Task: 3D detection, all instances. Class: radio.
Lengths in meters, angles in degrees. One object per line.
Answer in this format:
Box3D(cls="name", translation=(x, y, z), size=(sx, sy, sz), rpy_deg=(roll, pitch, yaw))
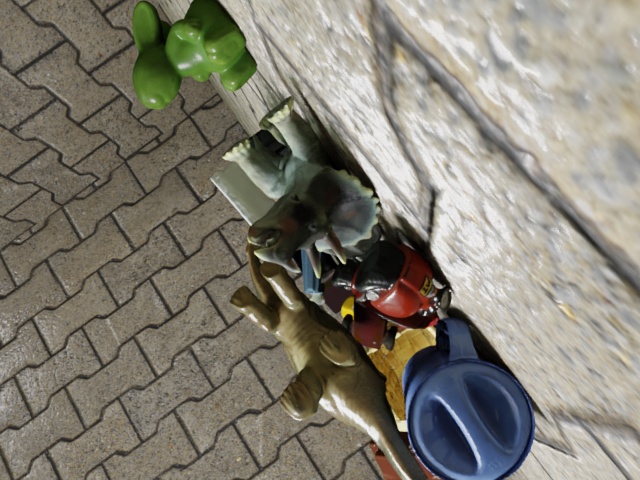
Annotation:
Box3D(cls="radio", translation=(-0.010, 0.049, 1.232), size=(0.230, 0.073, 0.131), rpy_deg=(53, -178, 42))

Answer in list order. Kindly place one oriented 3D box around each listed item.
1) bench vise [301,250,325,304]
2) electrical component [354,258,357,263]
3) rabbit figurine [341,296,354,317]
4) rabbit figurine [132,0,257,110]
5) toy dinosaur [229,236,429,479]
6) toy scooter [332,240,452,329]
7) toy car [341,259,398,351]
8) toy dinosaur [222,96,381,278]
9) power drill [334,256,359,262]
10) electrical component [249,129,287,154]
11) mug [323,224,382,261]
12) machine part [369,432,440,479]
Box3D(cls="bench vise", translation=(-0.012, -0.003, 0.979), size=(0.223, 0.129, 0.240), rpy_deg=(24, -115, -79))
Box3D(cls="electrical component", translation=(0.055, 0.002, 0.892), size=(0.021, 0.063, 0.093), rpy_deg=(53, 178, 43))
Box3D(cls="rabbit figurine", translation=(0.146, 0.171, 1.121), size=(0.163, 0.122, 0.173), rpy_deg=(33, 160, 29))
Box3D(cls="rabbit figurine", translation=(-0.203, -0.268, 0.767), size=(0.159, 0.170, 0.121), rpy_deg=(53, 178, 5))
Box3D(cls="toy dinosaur", translation=(0.023, 0.168, 0.688), size=(0.472, 0.105, 0.198), rpy_deg=(55, -172, 29))
Box3D(cls="toy scooter", translation=(0.095, 0.060, 0.620), size=(0.135, 0.075, 0.184), rpy_deg=(29, 167, -8))
Box3D(cls="toy car", translation=(0.076, 0.096, 0.790), size=(0.201, 0.089, 0.053), rpy_deg=(86, -161, -49))
Box3D(cls="toy dinosaur", translation=(-0.026, -0.080, 0.720), size=(0.192, 0.131, 0.405), rpy_deg=(50, -173, -13))
Box3D(cls="power drill", translation=(0.050, 0.007, 1.217), size=(0.207, 0.086, 0.232), rpy_deg=(46, -174, -30))
Box3D(cls="electrical component", translation=(-0.086, -0.146, 0.988), size=(0.058, 0.115, 0.134), rpy_deg=(51, 179, 33))
Box3D(cls="mug", translation=(0.046, -0.004, 0.775), size=(0.109, 0.081, 0.107), rpy_deg=(56, 166, -18))
Box3D(cls="machine part", translation=(0.207, 0.357, 0.993), size=(0.201, 0.201, 0.087), rpy_deg=(-20, 103, 42))
